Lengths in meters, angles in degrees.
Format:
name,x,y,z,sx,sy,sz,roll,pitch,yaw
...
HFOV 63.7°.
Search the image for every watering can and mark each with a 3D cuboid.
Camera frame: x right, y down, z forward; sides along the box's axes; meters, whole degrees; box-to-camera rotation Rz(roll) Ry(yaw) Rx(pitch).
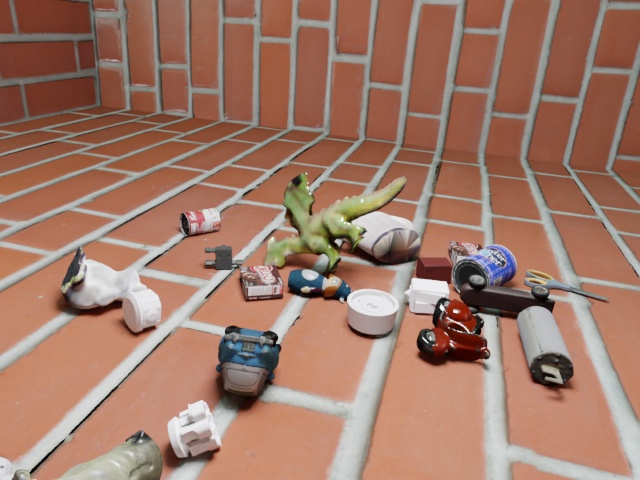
name,x,y,z,sx,sy,sz,roll,pitch,yaw
watering can,0.129,-0.012,1.429,0.349,0.102,0.227,-7,26,-26

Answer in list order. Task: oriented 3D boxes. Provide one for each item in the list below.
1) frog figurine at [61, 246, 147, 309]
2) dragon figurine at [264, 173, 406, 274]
name,x,y,z,sx,sy,sz,roll,pitch,yaw
frog figurine,-0.463,0.101,1.113,0.157,0.123,0.138,33,-7,-36
dragon figurine,0.004,-0.064,1.263,0.244,0.405,0.123,44,19,13
